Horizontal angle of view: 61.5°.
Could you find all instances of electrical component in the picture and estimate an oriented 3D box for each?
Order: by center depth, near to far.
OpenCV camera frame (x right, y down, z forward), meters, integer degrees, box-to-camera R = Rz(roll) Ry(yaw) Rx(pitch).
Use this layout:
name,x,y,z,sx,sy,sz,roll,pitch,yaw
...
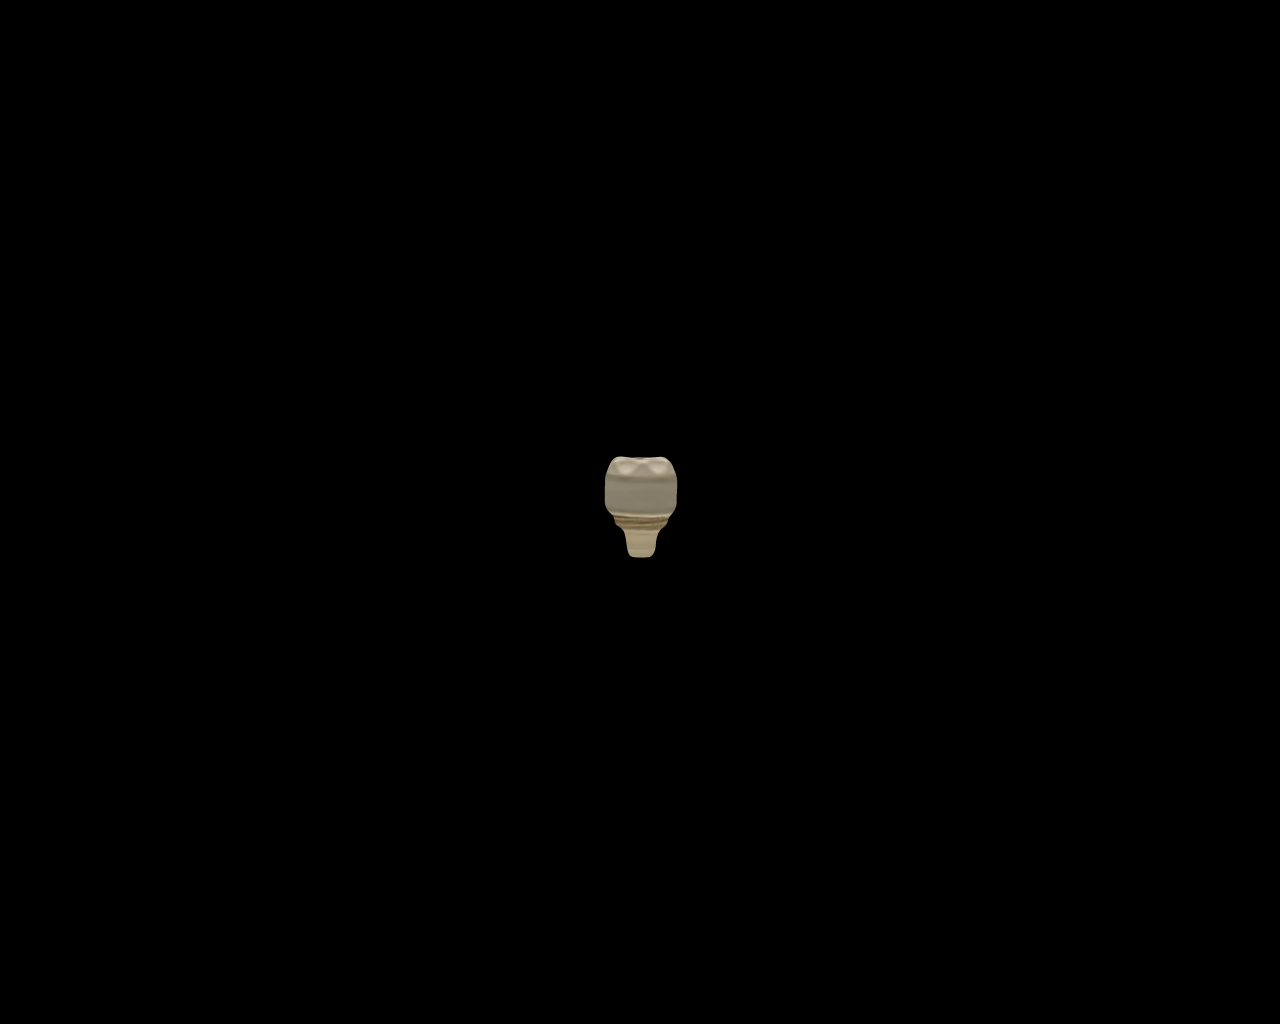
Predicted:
name,x,y,z,sx,sy,sz,roll,pitch,yaw
electrical component,0.001,-0.003,0.650,0.043,0.062,0.043,0,7,0
